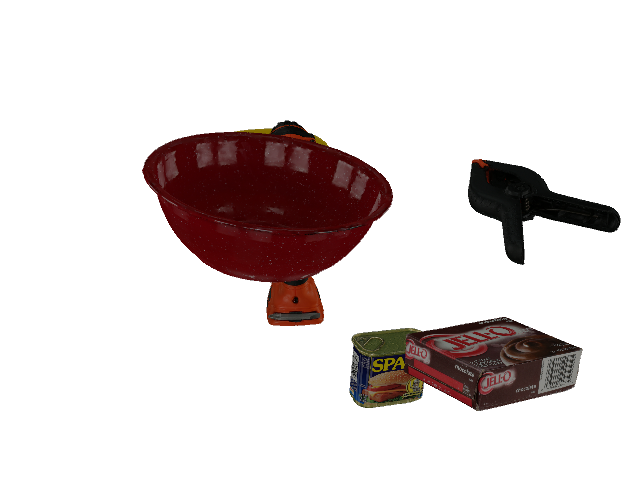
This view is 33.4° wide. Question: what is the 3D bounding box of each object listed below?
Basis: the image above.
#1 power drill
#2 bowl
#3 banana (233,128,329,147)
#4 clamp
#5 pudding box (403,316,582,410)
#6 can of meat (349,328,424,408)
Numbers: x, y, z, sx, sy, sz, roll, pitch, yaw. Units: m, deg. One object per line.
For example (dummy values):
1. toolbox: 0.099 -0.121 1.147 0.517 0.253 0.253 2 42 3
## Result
1. power drill: -0.030 -0.021 1.070 0.057 0.188 0.184 -3 17 -1
2. bowl: -0.036 -0.018 0.696 0.162 0.055 0.162 6 25 -3
3. banana: -0.067 -0.112 1.320 0.198 0.037 0.069 6 38 16
4. clamp: 0.209 -0.037 1.049 0.120 0.039 0.171 -8 34 -14
5. pudding box: 0.137 0.096 0.854 0.113 0.039 0.090 -4 17 -35
6. can of meat: 0.090 0.168 1.402 0.102 0.084 0.057 -4 25 -19
